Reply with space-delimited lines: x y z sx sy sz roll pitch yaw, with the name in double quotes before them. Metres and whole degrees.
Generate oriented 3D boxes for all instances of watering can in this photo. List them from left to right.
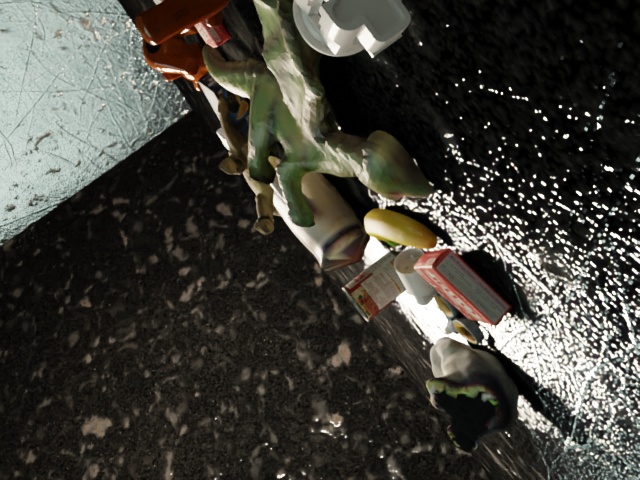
"watering can" 0.003 -0.047 0.925 0.227 0.103 0.345 51 -172 16

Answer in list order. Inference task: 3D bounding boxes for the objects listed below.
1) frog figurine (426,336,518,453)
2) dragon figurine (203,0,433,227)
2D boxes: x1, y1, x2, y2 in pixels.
"frog figurine" 0.220 0.196 0.741 0.137 0.121 0.162 43 -151 -1
"dragon figurine" -0.038 -0.170 0.568 0.415 0.123 0.237 49 156 20
